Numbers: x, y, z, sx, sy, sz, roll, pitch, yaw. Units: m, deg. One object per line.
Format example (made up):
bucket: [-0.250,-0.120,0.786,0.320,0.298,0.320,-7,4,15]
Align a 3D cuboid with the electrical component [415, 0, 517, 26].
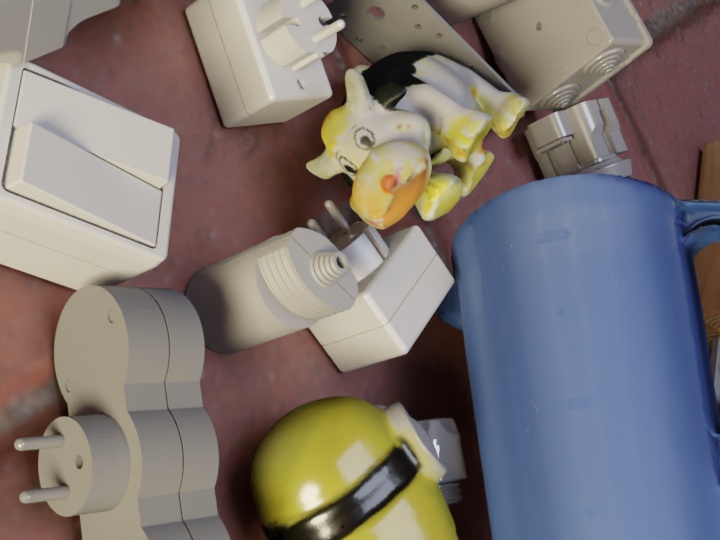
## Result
electrical component: [0.057,-0.206,0.689,0.099,0.064,0.099,21,59,-41]

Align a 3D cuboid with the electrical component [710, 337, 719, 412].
electrical component: [0.298,0.118,0.819,0.079,0.063,0.121,45,46,-26]

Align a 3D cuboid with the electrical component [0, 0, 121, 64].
electrical component: [-0.127,-0.152,0.431,0.105,0.060,0.186,35,41,12]

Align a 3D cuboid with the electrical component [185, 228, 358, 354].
electrical component: [-0.037,0.008,0.483,0.043,0.081,0.043,22,59,-41]

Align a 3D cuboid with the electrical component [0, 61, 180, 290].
electrical component: [-0.114,-0.034,0.431,0.096,0.061,0.061,24,57,-40]

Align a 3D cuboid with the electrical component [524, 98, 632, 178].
electrical component: [0.155,-0.082,0.752,0.078,0.058,0.057,-17,84,-50]

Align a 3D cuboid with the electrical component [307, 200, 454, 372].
electrical component: [0.000,0.000,0.553,0.076,0.047,0.065,55,42,-16]

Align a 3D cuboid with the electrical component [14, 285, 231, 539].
electrical component: [-0.097,0.073,0.410,0.074,0.052,0.138,4,72,-47]

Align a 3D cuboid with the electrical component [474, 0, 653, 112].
electrical component: [0.134,-0.165,0.730,0.048,0.100,0.099,-10,70,-45]

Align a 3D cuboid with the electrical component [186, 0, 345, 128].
electrical component: [-0.038,-0.116,0.537,0.047,0.077,0.065,-16,86,-50]

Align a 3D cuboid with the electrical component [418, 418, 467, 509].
electrical component: [0.034,0.108,0.547,0.043,0.043,0.062,3,73,-47]
